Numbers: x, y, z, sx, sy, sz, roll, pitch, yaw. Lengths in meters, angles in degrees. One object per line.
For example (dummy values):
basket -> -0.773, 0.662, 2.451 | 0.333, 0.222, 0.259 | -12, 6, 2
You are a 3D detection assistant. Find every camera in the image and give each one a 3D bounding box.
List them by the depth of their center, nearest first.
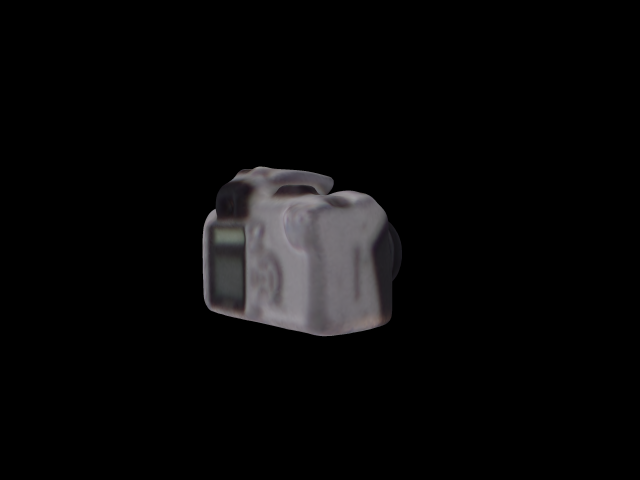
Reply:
camera -> 0.004, 0.001, 0.400 | 0.137, 0.101, 0.142 | -2, 3, -40
